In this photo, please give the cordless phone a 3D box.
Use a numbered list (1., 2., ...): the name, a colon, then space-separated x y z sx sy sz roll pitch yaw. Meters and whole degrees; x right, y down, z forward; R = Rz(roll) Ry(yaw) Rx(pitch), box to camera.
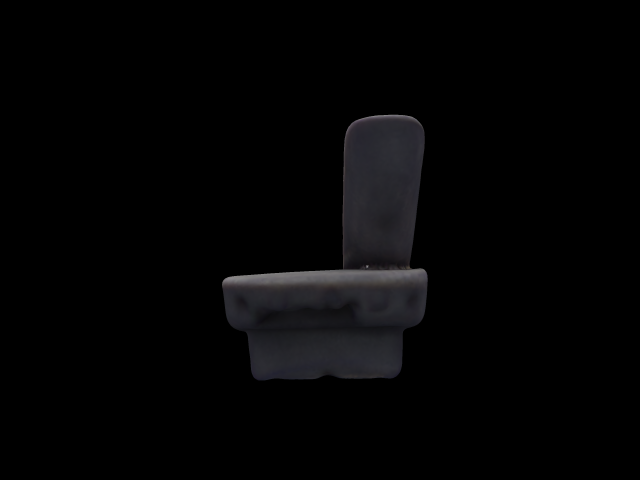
1. cordless phone: 0.004 0.001 0.400 0.147 0.185 0.094 -4 29 -6
